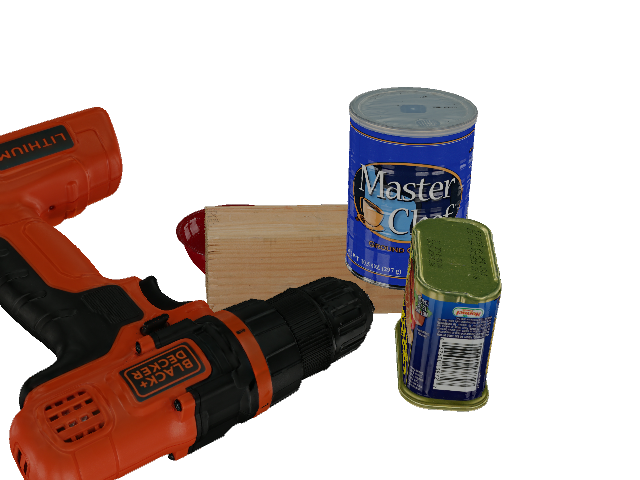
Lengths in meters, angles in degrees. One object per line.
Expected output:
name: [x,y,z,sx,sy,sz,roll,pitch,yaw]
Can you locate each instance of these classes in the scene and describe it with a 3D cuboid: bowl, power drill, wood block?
bowl: [-0.098,0.012,1.316,0.162,0.055,0.162,3,26,-2]
power drill: [-0.090,0.017,0.518,0.184,0.057,0.188,-23,56,-31]
wood block: [-0.011,0.019,1.063,0.206,0.091,0.090,-1,20,-7]

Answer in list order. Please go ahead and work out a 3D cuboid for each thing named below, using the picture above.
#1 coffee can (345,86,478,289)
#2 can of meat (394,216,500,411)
coffee can: [0.073,-0.044,0.881,0.103,0.140,0.103,1,26,-1]
can of meat: [0.080,0.044,0.677,0.057,0.084,0.102,4,30,0]
